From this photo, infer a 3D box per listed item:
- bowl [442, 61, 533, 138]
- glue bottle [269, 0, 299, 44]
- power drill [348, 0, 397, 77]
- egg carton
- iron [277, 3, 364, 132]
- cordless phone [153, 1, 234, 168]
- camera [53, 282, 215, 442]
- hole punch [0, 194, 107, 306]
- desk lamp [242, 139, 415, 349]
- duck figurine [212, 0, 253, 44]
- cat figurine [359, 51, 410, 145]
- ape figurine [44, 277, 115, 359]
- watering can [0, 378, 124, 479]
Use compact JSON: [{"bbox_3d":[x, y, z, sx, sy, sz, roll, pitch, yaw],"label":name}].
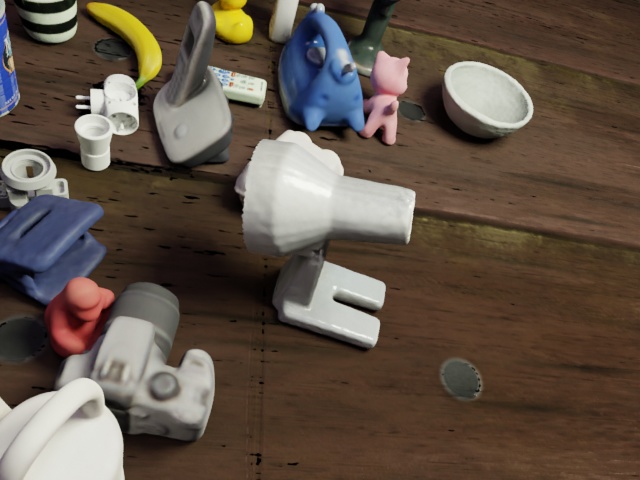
[{"bbox_3d":[0.281,-0.233,1.006,0.168,0.074,0.167,10,51,-12],"label":"bowl"},{"bbox_3d":[-0.053,-0.427,0.971,0.037,0.173,0.078,7,52,-14],"label":"glue bottle"},{"bbox_3d":[0.106,-0.392,0.978,0.075,0.208,0.229,19,50,-4],"label":"power drill"},{"bbox_3d":[-0.040,-0.084,0.779,0.107,0.069,0.150,34,50,8],"label":"egg carton"},{"bbox_3d":[0.000,-0.292,0.907,0.119,0.141,0.258,-4,55,-22],"label":"iron"},{"bbox_3d":[-0.160,-0.200,0.750,0.094,0.185,0.147,-11,58,-26],"label":"cordless phone"},{"bbox_3d":[-0.168,0.111,0.563,0.143,0.100,0.137,14,50,-8],"label":"camera"},{"bbox_3d":[-0.296,0.000,0.609,0.101,0.091,0.109,28,50,3],"label":"hole punch"},{"bbox_3d":[0.006,0.002,0.635,0.203,0.213,0.118,18,50,-5],"label":"desk lamp"},{"bbox_3d":[-0.147,-0.393,0.969,0.078,0.086,0.104,-12,58,-27],"label":"duck figurine"},{"bbox_3d":[0.109,-0.239,0.920,0.067,0.117,0.128,11,51,-11],"label":"cat figurine"},{"bbox_3d":[-0.239,0.072,0.574,0.076,0.092,0.078,39,51,12],"label":"ape figurine"},{"bbox_3d":[-0.212,0.168,0.443,0.173,0.194,0.101,16,50,-7],"label":"watering can"}]
